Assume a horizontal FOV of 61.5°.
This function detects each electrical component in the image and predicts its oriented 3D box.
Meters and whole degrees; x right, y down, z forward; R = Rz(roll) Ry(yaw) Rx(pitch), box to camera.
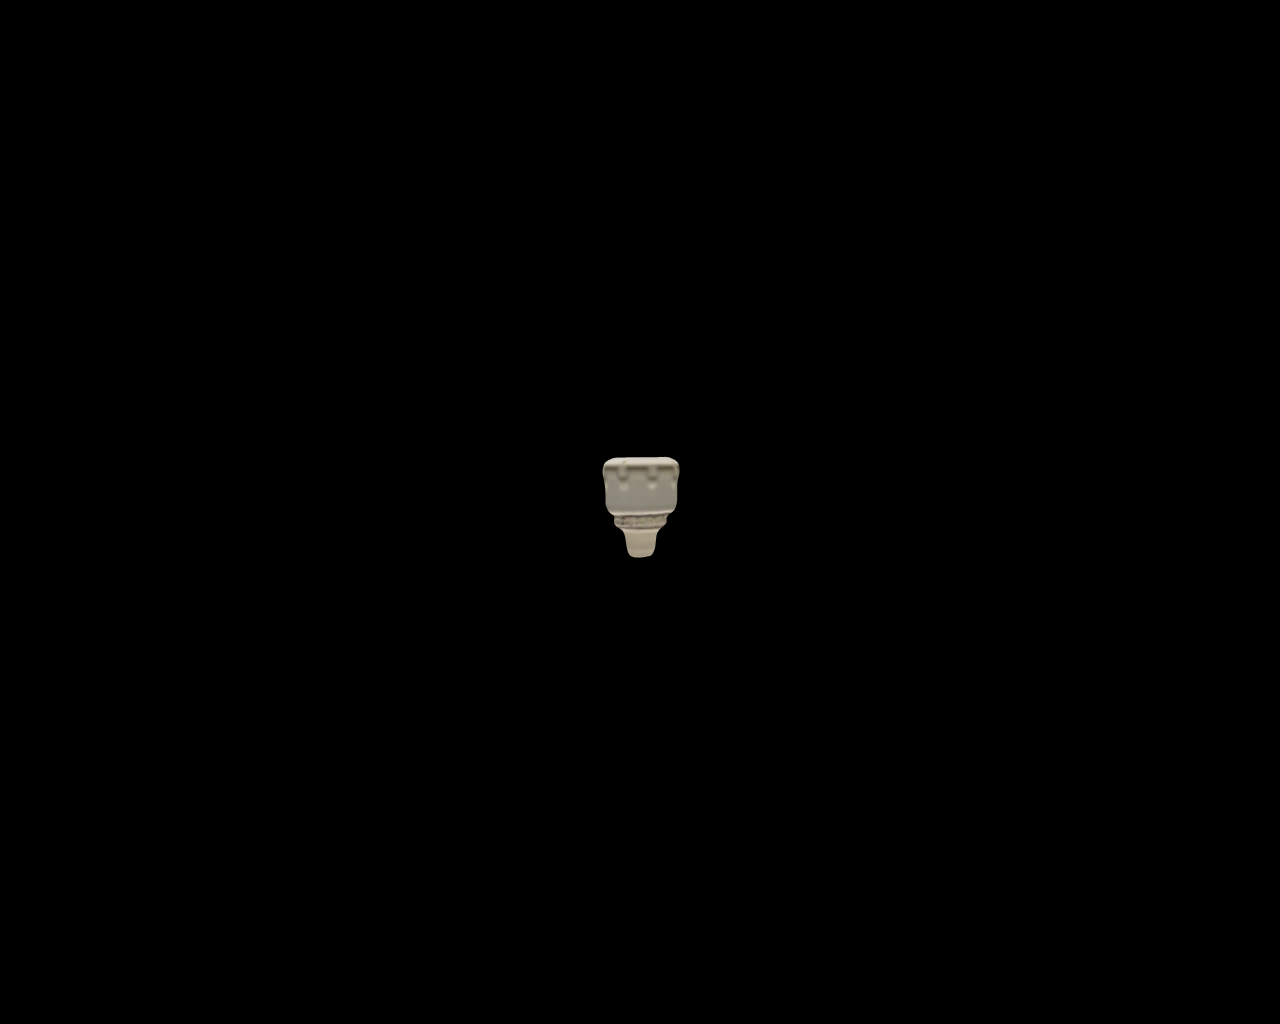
[{"bbox_3d":[0.001,-0.003,0.650,0.048,0.062,0.048,0,2,0],"label":"electrical component"}]
